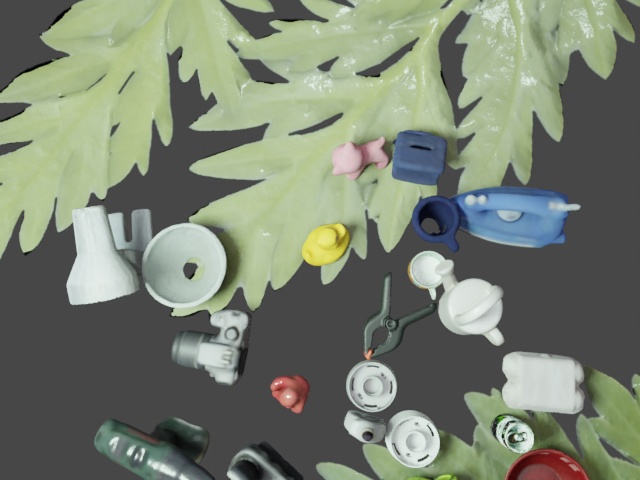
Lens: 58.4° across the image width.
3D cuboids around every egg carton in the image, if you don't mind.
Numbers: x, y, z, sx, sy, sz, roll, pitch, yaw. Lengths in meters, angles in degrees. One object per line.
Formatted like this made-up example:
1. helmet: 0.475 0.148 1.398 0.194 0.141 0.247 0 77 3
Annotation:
1. egg carton: 0.415 0.266 1.070 0.150 0.069 0.107 3 80 3

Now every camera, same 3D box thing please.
1. camera: -0.209 0.198 1.095 0.136 0.101 0.143 9 81 4

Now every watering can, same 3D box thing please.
1. watering can: 0.272 0.116 1.039 0.172 0.194 0.101 31 83 8

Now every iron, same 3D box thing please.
1. iron: 0.353 -0.060 1.091 0.258 0.141 0.119 6 81 4

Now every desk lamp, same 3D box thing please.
1. desk lamp: -0.394 0.025 1.077 0.118 0.213 0.203 -9 80 2

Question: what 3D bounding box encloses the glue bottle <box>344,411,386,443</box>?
1. glue bottle: 0.081 0.339 1.021 0.078 0.173 0.037 17 81 6

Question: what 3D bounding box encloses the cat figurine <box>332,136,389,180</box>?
1. cat figurine: 0.075 -0.169 1.136 0.128 0.118 0.067 -25 80 -2

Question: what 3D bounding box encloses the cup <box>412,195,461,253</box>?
1. cup: 0.228 -0.022 1.115 0.091 0.095 0.117 -33 80 -3

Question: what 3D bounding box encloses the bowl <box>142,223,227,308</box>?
1. bowl: -0.260 0.055 1.135 0.167 0.075 0.167 0 80 3

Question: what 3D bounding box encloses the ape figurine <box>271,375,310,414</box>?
1. ape figurine: -0.055 0.291 1.077 0.076 0.092 0.078 -25 80 -1

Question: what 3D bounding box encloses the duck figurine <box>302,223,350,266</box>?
1. duck figurine: 0.010 0.004 1.125 0.104 0.086 0.077 -36 80 -3

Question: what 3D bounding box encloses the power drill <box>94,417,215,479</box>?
1. power drill: -0.268 0.376 1.013 0.229 0.208 0.076 19 82 6

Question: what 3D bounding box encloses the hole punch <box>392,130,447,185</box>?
1. hole punch: 0.196 -0.171 1.144 0.108 0.091 0.101 10 81 5

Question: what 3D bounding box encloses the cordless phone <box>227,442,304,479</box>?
1. cordless phone: -0.102 0.437 1.007 0.147 0.185 0.094 36 84 8
